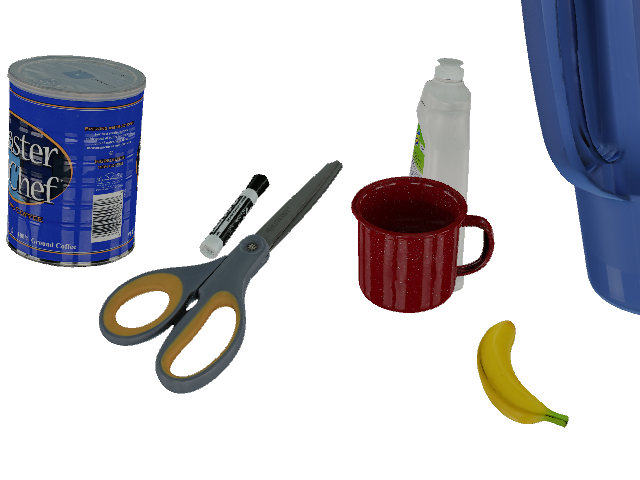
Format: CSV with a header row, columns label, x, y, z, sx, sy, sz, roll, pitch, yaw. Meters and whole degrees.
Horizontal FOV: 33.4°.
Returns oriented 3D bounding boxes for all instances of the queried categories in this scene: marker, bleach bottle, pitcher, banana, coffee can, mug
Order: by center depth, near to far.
label,x,y,z,sx,sy,sz,roll,pitch,yaw
pitcher,0.181,-0.081,0.565,0.149,0.243,0.145,-8,22,7
coffee can,-0.192,-0.064,0.835,0.103,0.140,0.103,7,23,-3
mug,0.084,0.005,0.876,0.117,0.081,0.093,-2,33,-1
marker,-0.083,-0.027,1.063,0.020,0.020,0.121,0,39,32
banana,0.206,0.146,1.174,0.069,0.037,0.198,11,27,-15
bleach bottle,0.132,-0.074,1.186,0.068,0.251,0.102,-1,25,-11

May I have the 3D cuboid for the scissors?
label,x,y,z,sx,sy,sz,roll,pitch,yaw
scissors,-0.062,0.009,0.655,0.096,0.016,0.201,12,48,15
